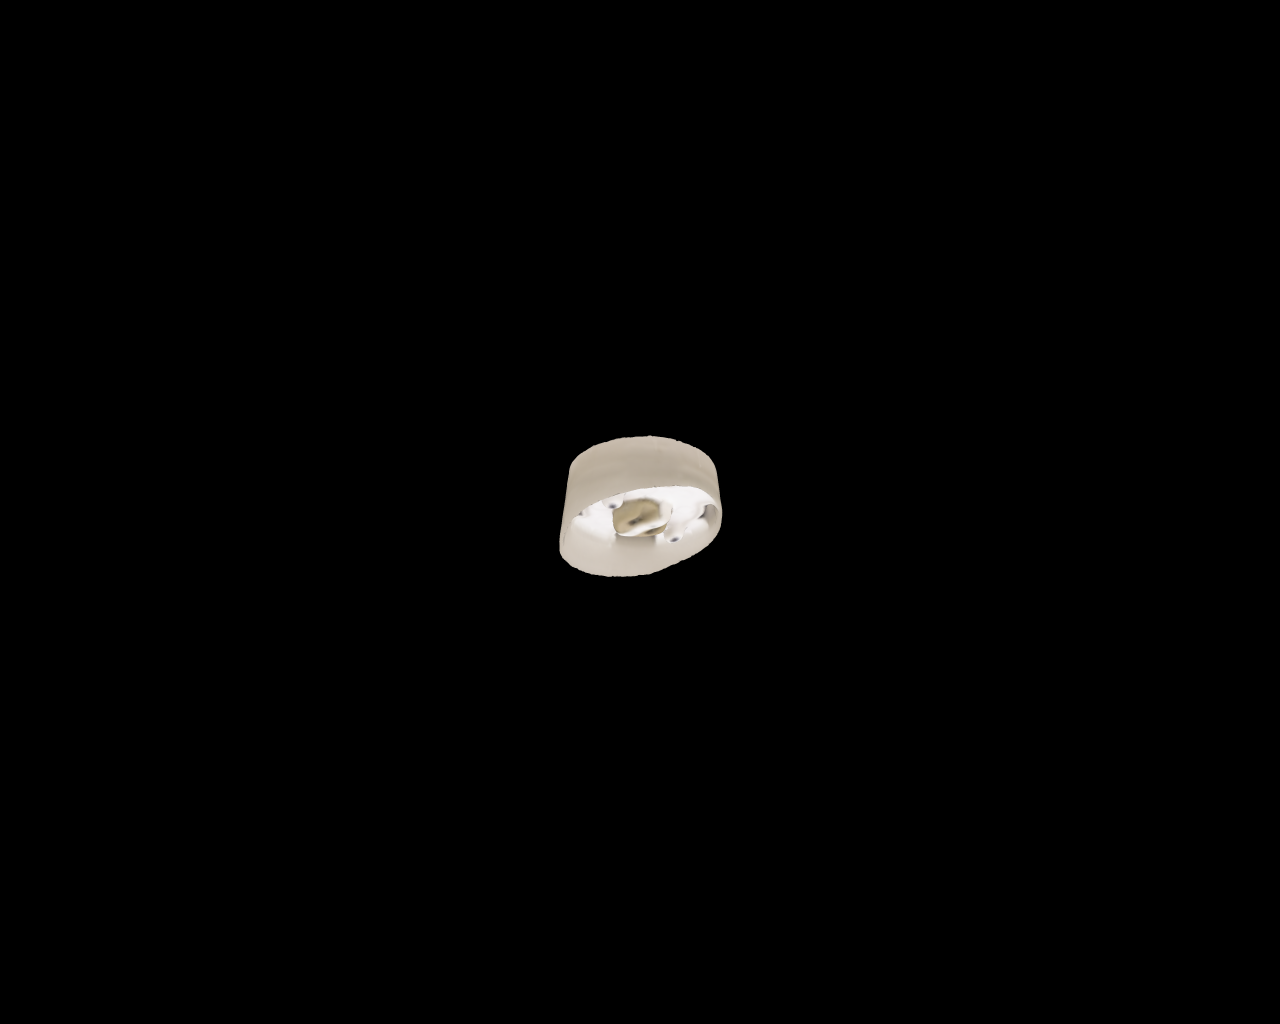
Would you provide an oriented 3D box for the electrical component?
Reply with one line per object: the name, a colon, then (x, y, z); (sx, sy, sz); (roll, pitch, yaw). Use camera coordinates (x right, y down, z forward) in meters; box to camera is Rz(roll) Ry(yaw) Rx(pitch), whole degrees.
electrical component: (0.001, -0.003, 0.650); (0.099, 0.064, 0.099); (0, -26, 0)
